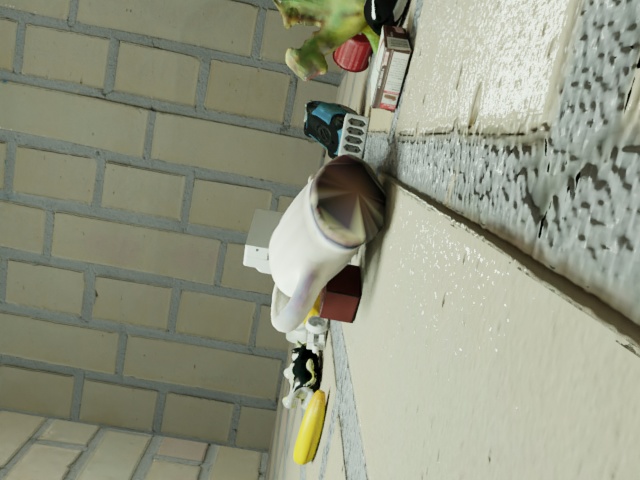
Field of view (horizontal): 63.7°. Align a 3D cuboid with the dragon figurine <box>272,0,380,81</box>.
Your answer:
[{"bbox_3d":[0.029,-0.455,0.906,0.121,0.243,0.415,93,-176,-76],"label":"dragon figurine"}]

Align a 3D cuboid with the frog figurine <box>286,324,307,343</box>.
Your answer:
[{"bbox_3d":[-0.053,0.235,1.491,0.158,0.123,0.138,65,172,-7],"label":"frog figurine"}]

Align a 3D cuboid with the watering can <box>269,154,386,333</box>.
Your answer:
[{"bbox_3d":[0.002,-0.037,0.734,0.220,0.103,0.356,-50,20,43],"label":"watering can"}]
